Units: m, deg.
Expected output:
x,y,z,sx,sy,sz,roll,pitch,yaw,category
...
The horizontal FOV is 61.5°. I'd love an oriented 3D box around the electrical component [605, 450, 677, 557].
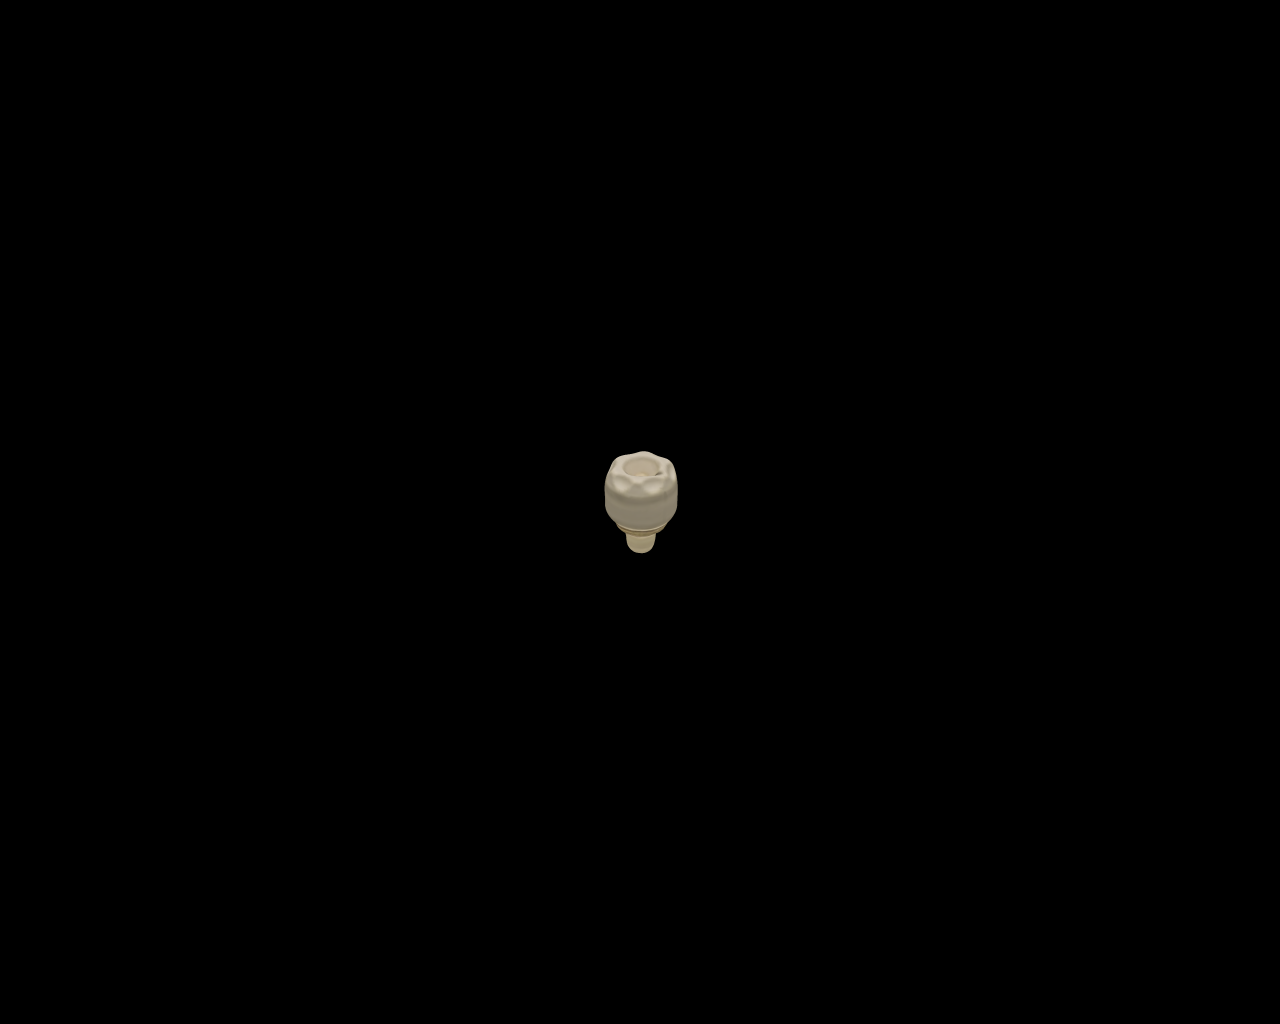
x,y,z,sx,sy,sz,roll,pitch,yaw,category
0.001,-0.003,0.650,0.043,0.062,0.043,0,33,0,electrical component
